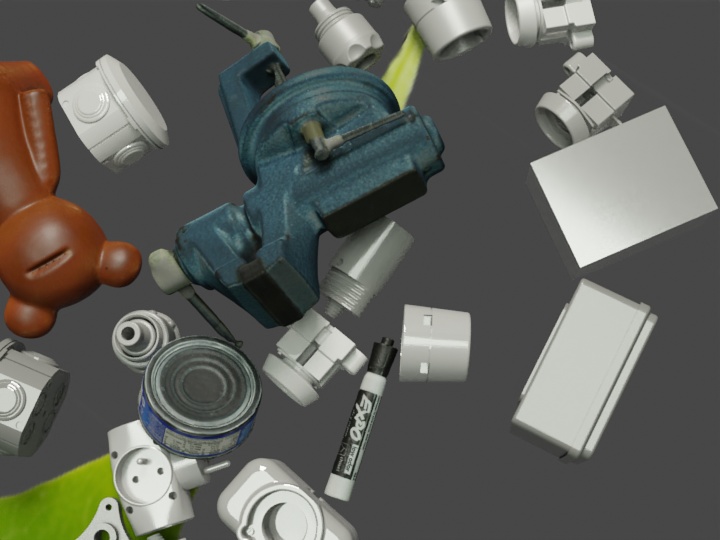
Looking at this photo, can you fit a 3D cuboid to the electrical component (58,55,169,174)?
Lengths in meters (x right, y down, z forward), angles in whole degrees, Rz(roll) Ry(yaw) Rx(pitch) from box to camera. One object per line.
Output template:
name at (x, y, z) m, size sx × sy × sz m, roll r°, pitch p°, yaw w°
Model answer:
electrical component at (-0.184, -0.116, 0.808) m, size 0.051 × 0.080 × 0.080 m, roll -33°, pitch 78°, yaw 3°

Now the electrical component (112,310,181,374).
electrical component at (-0.160, 0.050, 0.782) m, size 0.048 × 0.062 × 0.048 m, roll -1°, pitch 79°, yaw 5°

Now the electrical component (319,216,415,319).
electrical component at (0.000, 0.000, 0.788) m, size 0.043 × 0.043 × 0.081 m, roll 33°, pitch 84°, yaw 10°

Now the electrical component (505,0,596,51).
electrical component at (0.142, -0.195, 0.813) m, size 0.055 × 0.048 × 0.066 m, roll -10°, pitch 79°, yaw -5°

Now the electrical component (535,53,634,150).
electrical component at (0.164, -0.121, 0.797) m, size 0.055 × 0.048 × 0.066 m, roll -40°, pitch 79°, yaw -11°

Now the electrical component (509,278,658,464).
electrical component at (0.148, 0.072, 0.730) m, size 0.056 × 0.108 × 0.108 m, roll 26°, pitch 82°, yaw 12°

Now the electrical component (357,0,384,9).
electrical component at (0.012, -0.232, 0.834) m, size 0.040 × 0.040 × 0.046 m, roll 28°, pitch 89°, yaw 9°

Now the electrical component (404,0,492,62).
electrical component at (0.068, -0.191, 0.814) m, size 0.055 × 0.055 × 0.047 m, roll -26°, pitch 82°, yaw 0°

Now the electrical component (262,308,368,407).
electrical component at (-0.037, 0.065, 0.779) m, size 0.066 × 0.048 × 0.055 m, roll 39°, pitch 78°, yaw 12°

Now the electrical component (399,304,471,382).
electrical component at (0.054, 0.054, 0.769) m, size 0.047 × 0.055 × 0.055 m, roll 4°, pitch 80°, yaw 2°

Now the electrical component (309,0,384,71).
electrical component at (-0.014, -0.181, 0.824) m, size 0.043 × 0.043 × 0.062 m, roll -37°, pitch 77°, yaw -3°

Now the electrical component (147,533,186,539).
electrical component at (-0.131, 0.225, 0.757) m, size 0.043 × 0.043 × 0.081 m, roll -24°, pitch 78°, yaw 0°

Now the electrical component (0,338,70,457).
electrical component at (-0.249, 0.094, 0.774) m, size 0.051 × 0.080 × 0.080 m, roll 22°, pitch 82°, yaw 3°

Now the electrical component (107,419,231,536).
electrical component at (-0.133, 0.142, 0.772) m, size 0.079 × 0.044 × 0.077 m, roll -19°, pitch 78°, yaw 1°

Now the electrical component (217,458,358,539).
electrical component at (-0.050, 0.177, 0.751) m, size 0.095 × 0.059 × 0.053 m, roll 40°, pitch 85°, yaw 11°
